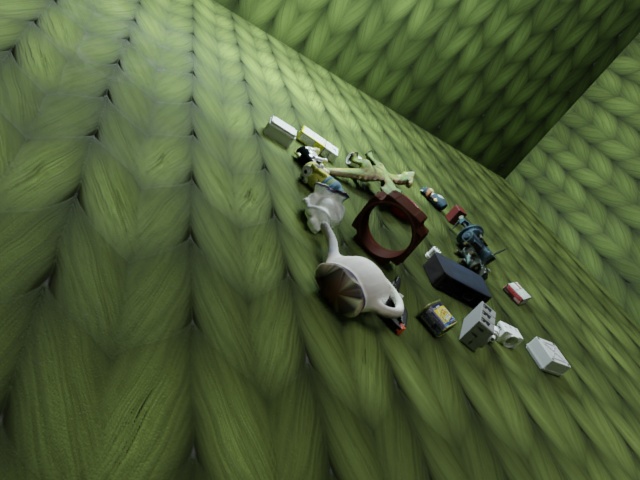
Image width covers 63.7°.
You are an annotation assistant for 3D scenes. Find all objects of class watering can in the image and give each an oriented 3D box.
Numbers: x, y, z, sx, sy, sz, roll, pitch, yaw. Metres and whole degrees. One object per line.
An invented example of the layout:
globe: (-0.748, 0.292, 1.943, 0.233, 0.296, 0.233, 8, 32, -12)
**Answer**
watering can: (0.067, 0.080, 1.323, 0.352, 0.102, 0.225, 45, 27, 24)

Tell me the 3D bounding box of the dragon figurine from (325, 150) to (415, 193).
dragon figurine: (0.219, -0.233, 2.003, 0.414, 0.119, 0.246, -18, 48, -41)

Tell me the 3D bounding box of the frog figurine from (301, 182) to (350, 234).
frog figurine: (0.005, -0.078, 1.546, 0.136, 0.121, 0.163, 34, 59, -27)
